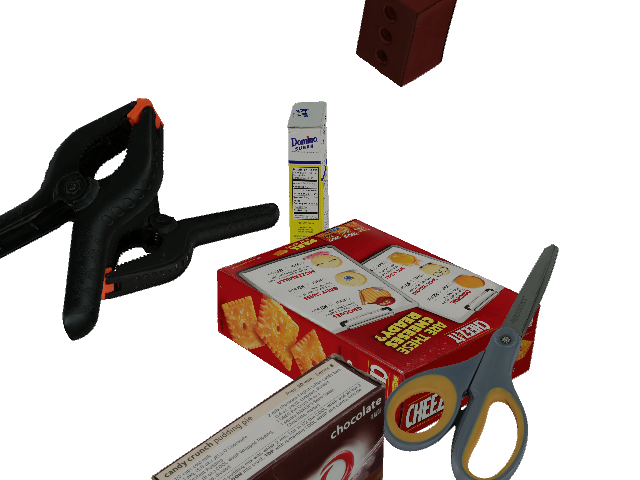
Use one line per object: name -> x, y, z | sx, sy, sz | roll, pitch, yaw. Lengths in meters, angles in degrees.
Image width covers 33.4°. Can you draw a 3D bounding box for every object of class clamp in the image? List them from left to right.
clamp -> -0.166, -0.023, 0.698 | 0.120, 0.171, 0.039 | 17, -28, 15
clamp -> -0.161, -0.012, 1.035 | 0.165, 0.036, 0.209 | 25, 40, 23

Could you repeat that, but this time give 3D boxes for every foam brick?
foam brick -> 0.067, -0.170, 0.831 | 0.053, 0.078, 0.051 | 40, 58, 22

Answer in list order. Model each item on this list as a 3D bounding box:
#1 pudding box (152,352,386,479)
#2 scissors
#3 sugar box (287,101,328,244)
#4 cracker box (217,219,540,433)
pudding box -> -0.020, 0.117, 0.488 | 0.039, 0.090, 0.113 | 30, 47, 34
scissors -> 0.097, 0.069, 0.677 | 0.096, 0.201, 0.016 | 7, -44, 10
sugar box -> -0.014, -0.066, 1.250 | 0.048, 0.176, 0.093 | -1, 25, 4
cracker box -> 0.043, 0.065, 0.875 | 0.163, 0.072, 0.214 | -20, 34, -38
